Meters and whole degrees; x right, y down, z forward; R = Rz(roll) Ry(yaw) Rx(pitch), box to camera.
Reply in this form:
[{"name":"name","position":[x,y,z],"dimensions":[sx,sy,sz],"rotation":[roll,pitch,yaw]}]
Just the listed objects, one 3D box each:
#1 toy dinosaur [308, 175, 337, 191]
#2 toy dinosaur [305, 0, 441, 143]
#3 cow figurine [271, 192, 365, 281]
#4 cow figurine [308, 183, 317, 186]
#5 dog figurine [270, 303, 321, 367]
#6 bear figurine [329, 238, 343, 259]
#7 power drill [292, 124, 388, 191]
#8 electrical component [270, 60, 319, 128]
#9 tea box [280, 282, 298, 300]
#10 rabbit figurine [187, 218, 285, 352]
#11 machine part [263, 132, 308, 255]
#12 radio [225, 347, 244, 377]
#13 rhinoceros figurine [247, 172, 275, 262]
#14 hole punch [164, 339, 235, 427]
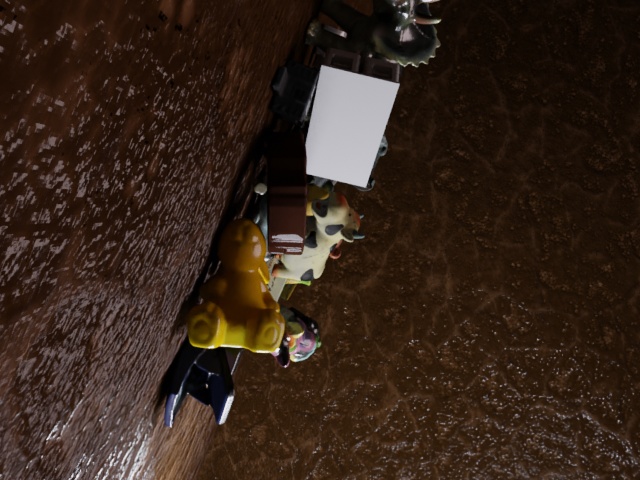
[{"name":"toy dinosaur","position":[-0.011,-0.169,1.488],"dimensions":[0.471,0.105,0.199],"rotation":[-53,-164,27]},{"name":"toy dinosaur","position":[0.058,-0.244,0.842],"dimensions":[0.131,0.192,0.404],"rotation":[-66,177,-47]},{"name":"cow figurine","position":[-0.002,-0.003,0.951],"dimensions":[0.085,0.127,0.194],"rotation":[-89,-161,-49]},{"name":"cow figurine","position":[-0.070,-0.055,1.163],"dimensions":[0.068,0.098,0.167],"rotation":[-145,-104,-83]},{"name":"dog figurine","position":[-0.063,0.212,1.155],"dimensions":[0.108,0.191,0.219],"rotation":[-62,-162,-3]},{"name":"bear figurine","position":[-0.021,-0.048,1.273],"dimensions":[0.131,0.196,0.120],"rotation":[111,3,-50]},{"name":"power drill","position":[0.015,-0.155,0.996],"dimensions":[0.208,0.086,0.232],"rotation":[28,-82,46]},{"name":"electrical component","position":[-0.034,-0.201,0.727],"dimensions":[0.119,0.048,0.074],"rotation":[-170,-79,-87]},{"name":"tea box","position":[-0.073,0.064,1.317],"dimensions":[0.098,0.068,0.170],"rotation":[-60,-178,20]},{"name":"rabbit figurine","position":[-0.104,0.055,0.738],"dimensions":[0.162,0.122,0.173],"rotation":[-100,-167,-86]},{"name":"machine part","position":[-0.051,-0.067,0.767],"dimensions":[0.179,0.056,0.179],"rotation":[180,-91,-83]},{"name":"radio","position":[-0.180,0.193,1.095],"dimensions":[0.230,0.073,0.131],"rotation":[-70,-178,-69]},{"name":"rhinoceros figurine","position":[-0.093,-0.037,0.925],"dimensions":[0.112,0.073,0.190],"rotation":[-95,-158,-64]},{"name":"hole punch","position":[-0.185,0.205,0.795],"dimensions":[0.142,0.092,0.116],"rotation":[108,-29,-44]}]
